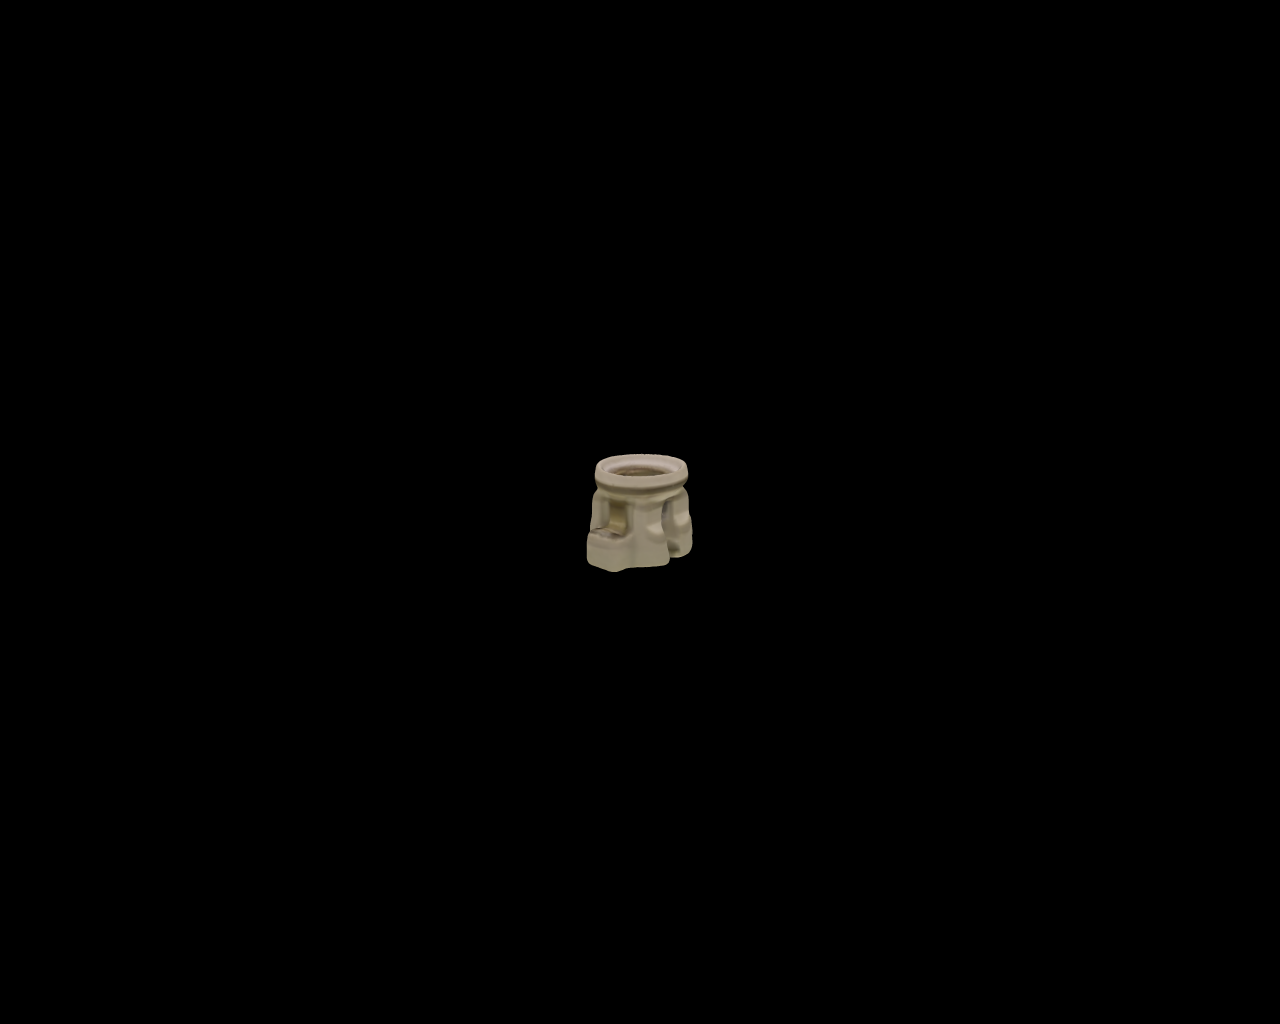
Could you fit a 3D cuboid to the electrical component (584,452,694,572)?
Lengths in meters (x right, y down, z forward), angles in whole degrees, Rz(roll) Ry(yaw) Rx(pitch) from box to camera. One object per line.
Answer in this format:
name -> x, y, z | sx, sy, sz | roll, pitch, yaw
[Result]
electrical component -> 0.001, -0.003, 0.650 | 0.058, 0.056, 0.078 | 14, 22, 38
